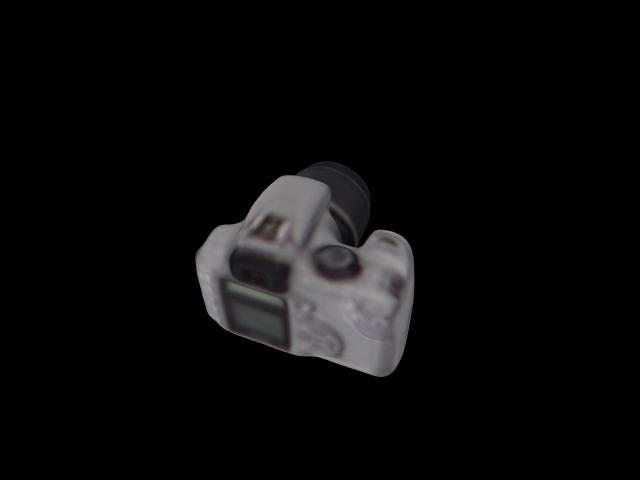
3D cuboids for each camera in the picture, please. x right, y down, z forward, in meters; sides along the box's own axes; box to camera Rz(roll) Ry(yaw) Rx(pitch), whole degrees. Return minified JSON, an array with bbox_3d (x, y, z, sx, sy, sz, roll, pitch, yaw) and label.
[{"bbox_3d":[0.004,0.001,0.400,0.143,0.101,0.137,15,46,15],"label":"camera"}]
